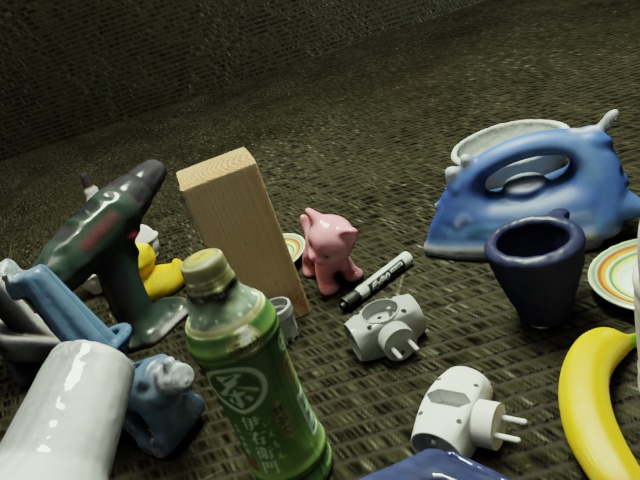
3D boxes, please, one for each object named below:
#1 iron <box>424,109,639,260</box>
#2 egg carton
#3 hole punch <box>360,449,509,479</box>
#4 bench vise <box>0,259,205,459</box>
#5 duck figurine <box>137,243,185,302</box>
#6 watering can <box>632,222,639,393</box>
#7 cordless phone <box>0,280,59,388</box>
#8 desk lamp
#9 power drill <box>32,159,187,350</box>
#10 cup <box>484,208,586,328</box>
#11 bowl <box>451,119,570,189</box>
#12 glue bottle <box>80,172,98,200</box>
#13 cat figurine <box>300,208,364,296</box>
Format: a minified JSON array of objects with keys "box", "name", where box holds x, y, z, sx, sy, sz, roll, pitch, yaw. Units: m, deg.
[{"box":[0.239,-0.063,0.688,0.257,0.142,0.118,-11,27,17],"name":"iron"},{"box":[-0.350,0.030,0.993,0.107,0.069,0.150,-9,27,21],"name":"egg carton"},{"box":[0.082,0.180,0.367,0.101,0.091,0.108,-35,30,-30],"name":"hole punch"},{"box":[-0.217,0.105,0.573,0.207,0.220,0.121,-12,26,14],"name":"bench vise"},{"box":[-0.265,0.044,0.887,0.104,0.086,0.077,-17,25,3],"name":"duck figurine"},{"box":[0.277,0.039,0.395,0.101,0.194,0.172,-25,26,-12],"name":"watering can"},{"box":[-0.419,0.092,0.780,0.094,0.185,0.147,-36,30,-31],"name":"cordless phone"},{"box":[-0.140,0.185,0.366,0.117,0.214,0.203,-12,26,14],"name":"desk lamp"},{"box":[-0.256,0.028,0.768,0.075,0.209,0.230,0,31,34],"name":"power drill"},{"box":[0.222,0.029,0.569,0.091,0.095,0.118,7,36,43],"name":"cup"},{"box":[0.282,-0.112,0.836,0.167,0.075,0.167,-15,25,8],"name":"bowl"},{"box":[-0.397,-0.044,1.053,0.037,0.173,0.078,11,38,46],"name":"glue bottle"},{"box":[0.007,0.003,0.745,0.067,0.118,0.127,-26,26,-15],"name":"cat figurine"}]
